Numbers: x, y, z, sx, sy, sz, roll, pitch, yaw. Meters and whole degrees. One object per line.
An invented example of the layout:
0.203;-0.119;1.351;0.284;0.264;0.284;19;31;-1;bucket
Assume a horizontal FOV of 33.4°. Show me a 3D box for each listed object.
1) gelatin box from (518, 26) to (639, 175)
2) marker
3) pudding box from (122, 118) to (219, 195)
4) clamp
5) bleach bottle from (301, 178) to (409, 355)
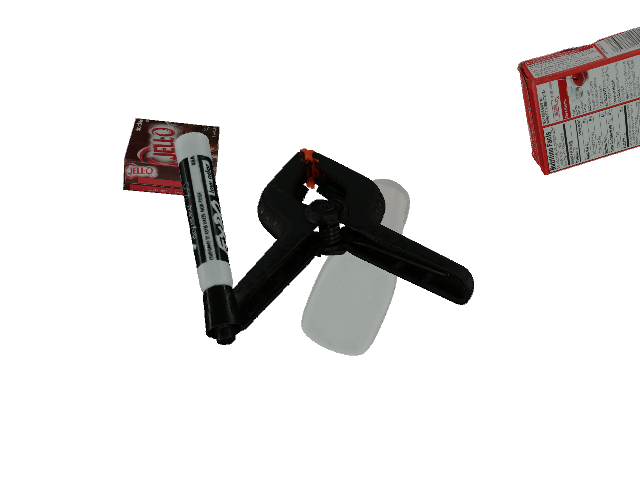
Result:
0.177;-0.090;0.687;0.089;0.073;0.030;-17;37;3;gelatin box
-0.059;-0.002;0.558;0.020;0.121;0.020;-10;-27;-6;marker
-0.150;-0.085;1.084;0.090;0.039;0.113;6;25;-7;pudding box
0.016;-0.007;0.767;0.164;0.036;0.210;-2;32;-2;clamp
0.045;0.008;1.029;0.068;0.103;0.250;23;24;1;bleach bottle
